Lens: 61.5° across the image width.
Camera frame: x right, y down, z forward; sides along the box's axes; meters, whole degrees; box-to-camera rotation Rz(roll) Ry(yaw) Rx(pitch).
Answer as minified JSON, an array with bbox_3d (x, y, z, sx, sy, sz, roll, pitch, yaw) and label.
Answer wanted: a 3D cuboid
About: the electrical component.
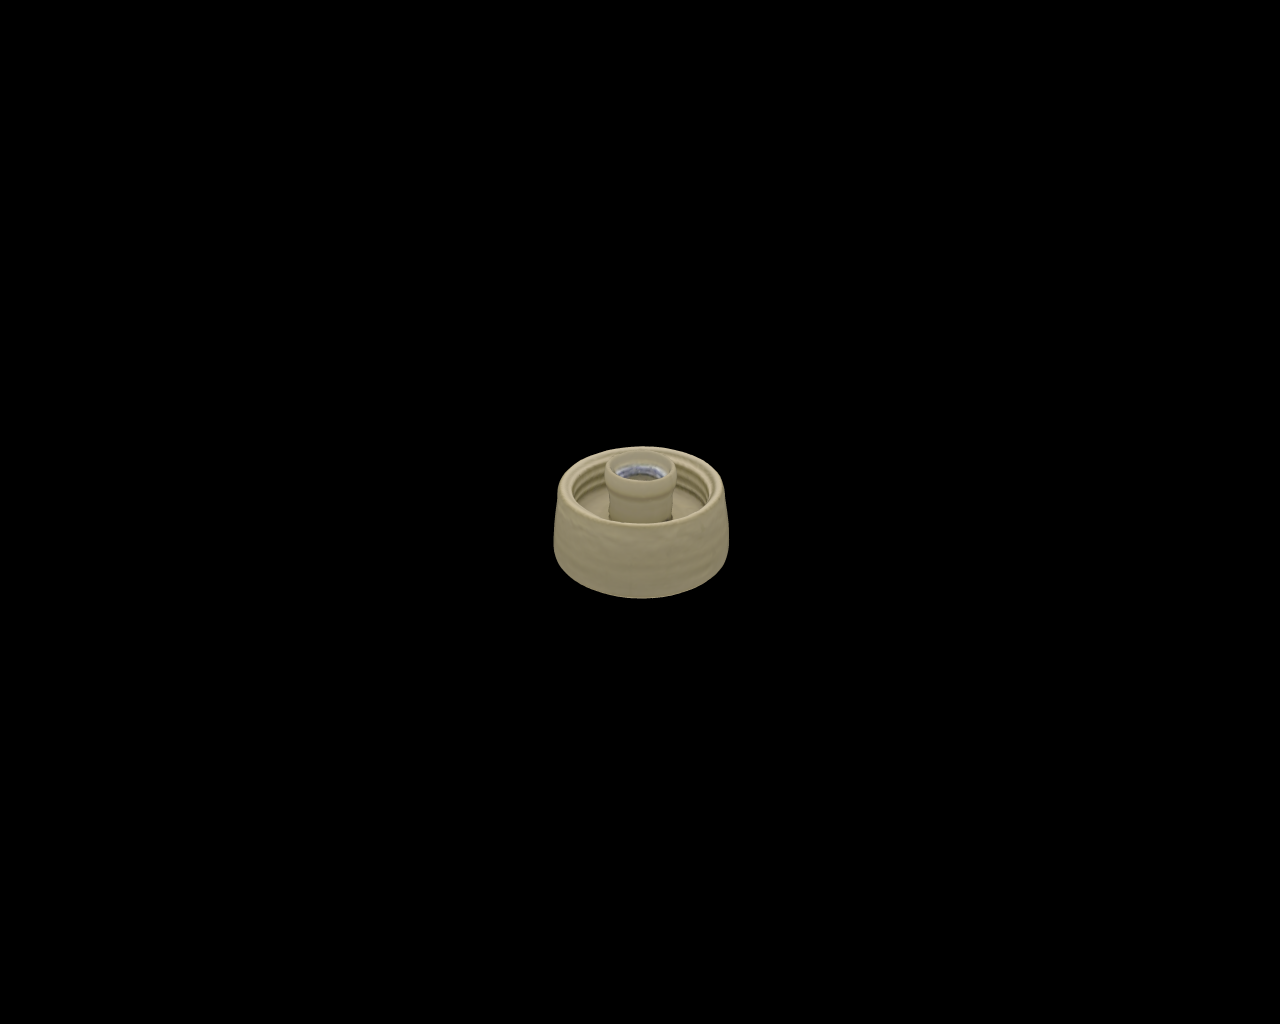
[{"bbox_3d":[0.001,-0.003,0.650,0.108,0.060,0.108,0,31,0],"label":"electrical component"}]
